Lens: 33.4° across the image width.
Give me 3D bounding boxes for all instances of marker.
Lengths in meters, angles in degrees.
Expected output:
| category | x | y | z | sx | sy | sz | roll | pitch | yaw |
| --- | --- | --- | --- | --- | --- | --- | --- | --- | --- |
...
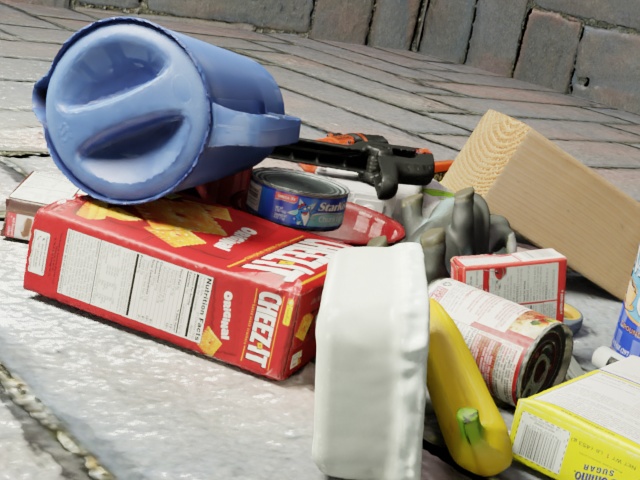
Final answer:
| category | x | y | z | sx | sy | sz | roll | pitch | yaw |
| --- | --- | --- | --- | --- | --- | --- | --- | --- | --- |
| marker | 0.256 | 0.113 | 0.813 | 0.020 | 0.020 | 0.121 | 2 | 18 | -32 |

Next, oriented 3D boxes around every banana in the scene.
| category | x | y | z | sx | sy | sz | roll | pitch | yaw |
| --- | --- | --- | --- | --- | --- | --- | --- | --- | --- |
| banana | 0.090 | 0.096 | 0.666 | 0.037 | 0.069 | 0.198 | -10 | 15 | -1 |

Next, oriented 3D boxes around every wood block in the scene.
| category | x | y | z | sx | sy | sz | roll | pitch | yaw |
| --- | --- | --- | --- | --- | --- | --- | --- | --- | --- |
| wood block | 0.236 | -0.034 | 1.058 | 0.205 | 0.091 | 0.090 | 30 | 7 | -24 |

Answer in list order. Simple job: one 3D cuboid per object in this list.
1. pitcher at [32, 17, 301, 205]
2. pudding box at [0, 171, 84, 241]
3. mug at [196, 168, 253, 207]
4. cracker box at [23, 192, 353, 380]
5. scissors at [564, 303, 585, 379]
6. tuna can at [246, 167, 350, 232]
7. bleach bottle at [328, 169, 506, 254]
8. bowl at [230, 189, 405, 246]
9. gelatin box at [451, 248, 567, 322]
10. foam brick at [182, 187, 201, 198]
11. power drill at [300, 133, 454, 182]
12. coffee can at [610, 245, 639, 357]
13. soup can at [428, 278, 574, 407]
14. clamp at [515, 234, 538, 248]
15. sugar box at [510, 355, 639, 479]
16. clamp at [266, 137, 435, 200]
| category | x | y | z | sx | sy | sz | roll | pitch | yaw |
| --- | --- | --- | --- | --- | --- | --- | --- | --- | --- |
| pitcher | -0.101 | -0.101 | 0.864 | 0.149 | 0.145 | 0.242 | 53 | 16 | 4 |
| pudding box | -0.223 | -0.025 | 0.938 | 0.090 | 0.039 | 0.113 | 10 | 13 | -6 |
| mug | -0.115 | -0.059 | 1.052 | 0.093 | 0.081 | 0.117 | 2 | 18 | -31 |
| cracker box | -0.085 | 0.021 | 0.802 | 0.214 | 0.072 | 0.164 | 17 | 15 | 18 |
| scissors | 0.208 | 0.083 | 0.896 | 0.096 | 0.016 | 0.202 | 7 | 19 | -23 |
| tuna can | -0.019 | -0.035 | 0.907 | 0.086 | 0.034 | 0.086 | 11 | 15 | -3 |
| bleach bottle | 0.112 | -0.033 | 1.164 | 0.102 | 0.068 | 0.251 | 1 | 21 | -34 |
| bowl | -0.006 | 0.001 | 0.962 | 0.162 | 0.055 | 0.162 | 11 | 15 | -3 |
| gelatin box | 0.147 | 0.048 | 0.840 | 0.089 | 0.073 | 0.030 | -5 | 17 | -11 |
| foam brick | -0.147 | -0.046 | 0.965 | 0.078 | 0.051 | 0.053 | 56 | 9 | 36 |
| power drill | 0.091 | -0.097 | 1.392 | 0.188 | 0.057 | 0.184 | 18 | 20 | 33 |
| coffee can | 0.301 | 0.044 | 0.862 | 0.103 | 0.140 | 0.103 | 11 | 15 | -3 |
| soup can | 0.120 | 0.074 | 0.766 | 0.102 | 0.068 | 0.068 | 22 | 19 | 38 |
| clamp | 0.254 | -0.003 | 1.205 | 0.120 | 0.039 | 0.172 | -5 | 15 | -29 |
| sugar box | 0.205 | 0.123 | 0.696 | 0.093 | 0.048 | 0.175 | 23 | 15 | 36 |
| clamp | 0.061 | -0.074 | 1.079 | 0.165 | 0.036 | 0.209 | 26 | 19 | 40 |
